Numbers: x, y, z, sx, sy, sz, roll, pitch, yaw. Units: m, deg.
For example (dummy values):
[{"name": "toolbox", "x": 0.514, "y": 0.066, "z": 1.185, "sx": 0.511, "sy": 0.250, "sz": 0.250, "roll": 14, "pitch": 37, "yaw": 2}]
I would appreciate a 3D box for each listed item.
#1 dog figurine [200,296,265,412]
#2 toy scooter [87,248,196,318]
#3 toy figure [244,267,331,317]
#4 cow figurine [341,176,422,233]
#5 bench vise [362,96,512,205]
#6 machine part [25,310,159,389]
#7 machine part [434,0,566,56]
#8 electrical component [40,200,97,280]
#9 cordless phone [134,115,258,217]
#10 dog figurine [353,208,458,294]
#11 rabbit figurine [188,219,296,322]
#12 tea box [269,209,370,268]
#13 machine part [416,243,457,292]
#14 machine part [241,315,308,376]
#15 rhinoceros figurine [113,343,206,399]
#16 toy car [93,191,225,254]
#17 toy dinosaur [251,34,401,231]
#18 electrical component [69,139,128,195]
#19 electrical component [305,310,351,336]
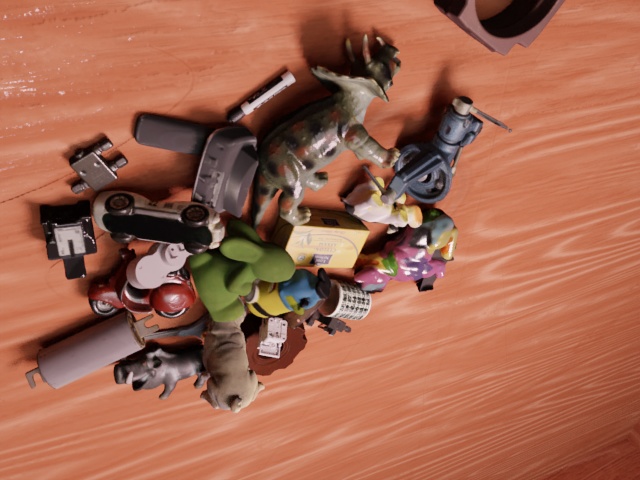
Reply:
[{"name": "dog figurine", "x": -0.172, "y": 0.205, "z": 1.016, "sx": 0.121, "sy": 0.173, "sz": 0.190, "roll": -10, "pitch": 114, "yaw": -29}, {"name": "toy scooter", "x": -0.301, "y": 0.071, "z": 0.928, "sx": 0.184, "sy": 0.075, "sz": 0.135, "roll": 3, "pitch": 124, "yaw": -26}, {"name": "toy figure", "x": -0.064, "y": 0.103, "z": 1.025, "sx": 0.180, "sy": 0.082, "sz": 0.089, "roll": -10, "pitch": 108, "yaw": 25}, {"name": "cow figurine", "x": 0.123, "y": -0.056, "z": 1.048, "sx": 0.167, "sy": 0.068, "sz": 0.098, "roll": 25, "pitch": 148, "yaw": -39}, {"name": "bench vise", "x": 0.194, "y": -0.140, "z": 0.955, "sx": 0.240, "sy": 0.129, "sz": 0.223, "roll": -36, "pitch": 168, "yaw": -35}, {"name": "machine part", "x": -0.412, "y": 0.196, "z": 0.972, "sx": 0.243, "sy": 0.079, "sz": 0.079, "roll": -24, "pitch": 135, "yaw": -7}, {"name": "machine part", "x": 0.289, "y": -0.408, "z": 0.826, "sx": 0.201, "sy": 0.087, "sz": 0.201, "roll": 17, "pitch": 119, "yaw": -38}, {"name": "electrical component", "x": -0.386, "y": 0.002, "z": 0.835, "sx": 0.075, "sy": 0.048, "sz": 0.119, "roll": -11, "pitch": 133, "yaw": -20}, {"name": "cordless phone", "x": -0.197, "y": -0.115, "z": 0.832, "sx": 0.184, "sy": 0.089, "sz": 0.146, "roll": 10, "pitch": 124, "yaw": -22}, {"name": "dog figurine", "x": 0.160, "y": 0.027, "z": 1.123, "sx": 0.219, "sy": 0.109, "sz": 0.191, "roll": -8, "pitch": 132, "yaw": -20}, {"name": "rabbit figurine", "x": -0.133, "y": 0.041, "z": 0.955, "sx": 0.170, "sy": 0.121, "sz": 0.158, "roll": -16, "pitch": 121, "yaw": 7}, {"name": "tea box", "x": -0.002, "y": -0.003, "z": 1.031, "sx": 0.169, "sy": 0.068, "sz": 0.098, "roll": 2, "pitch": 126, "yaw": -31}, {"name": "machine part", "x": 0.269, "y": 0.062, "z": 1.262, "sx": 0.084, "sy": 0.039, "sz": 0.138, "roll": -2, "pitch": 127, "yaw": -34}, {"name": "machine part", "x": -0.114, "y": 0.227, "z": 1.179, "sx": 0.179, "sy": 0.056, "sz": 0.179, "roll": -16, "pitch": 134, "yaw": -18}, {"name": "rhinoceros figurine", "x": -0.315, "y": 0.260, "z": 1.083, "sx": 0.190, "sy": 0.073, "sz": 0.112, "roll": -5, "pitch": 131, "yaw": -26}, {"name": "toy car", "x": -0.249, "y": -0.029, "z": 0.834, "sx": 0.202, "sy": 0.056, "sz": 0.073, "roll": 8, "pitch": 133, "yaw": -2}, {"name": "toy dinosaur", "x": -0.020, "y": -0.152, "z": 0.865, "sx": 0.405, "sy": 0.131, "sz": 0.192, "roll": -36, "pitch": 119, "yaw": 15}, {"name": "electrical component", "x": -0.334, "y": -0.106, "z": 0.789, "sx": 0.094, "sy": 0.021, "sz": 0.063, "roll": -32, "pitch": 136, "yaw": 1}, {"name": "electrical component", "x": 0.014, "y": 0.187, "z": 1.211, "sx": 0.102, "sy": 0.078, "sz": 0.045, "roll": 33, "pitch": 83, "yaw": -49}]
